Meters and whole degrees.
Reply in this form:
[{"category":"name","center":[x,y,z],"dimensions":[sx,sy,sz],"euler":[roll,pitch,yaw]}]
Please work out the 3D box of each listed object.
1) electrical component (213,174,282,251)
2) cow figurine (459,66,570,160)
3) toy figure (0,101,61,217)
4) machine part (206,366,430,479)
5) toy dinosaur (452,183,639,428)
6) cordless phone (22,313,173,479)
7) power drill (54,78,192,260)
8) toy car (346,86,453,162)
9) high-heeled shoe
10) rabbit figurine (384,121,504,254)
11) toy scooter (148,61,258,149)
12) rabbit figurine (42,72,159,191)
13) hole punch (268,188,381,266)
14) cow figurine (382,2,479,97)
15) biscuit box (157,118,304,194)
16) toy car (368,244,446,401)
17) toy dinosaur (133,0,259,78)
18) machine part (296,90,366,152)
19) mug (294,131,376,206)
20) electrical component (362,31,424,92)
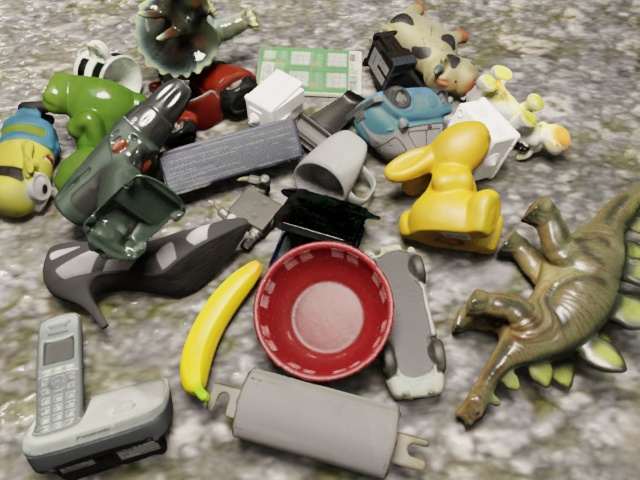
[{"category":"electrical component","center":[-0.097,-0.044,0.748],"dimensions":[0.078,0.045,0.102],"euler":[33,63,20]},{"category":"cow figurine","center":[0.293,-0.178,0.822],"dimensions":[0.167,0.098,0.068],"euler":[43,59,2]},{"category":"toy figure","center":[-0.423,-0.115,0.768],"dimensions":[0.089,0.082,0.180],"euler":[-12,63,5]},{"category":"machine part","center":[-0.003,0.196,0.580],"dimensions":[0.243,0.079,0.079],"euler":[13,59,8]},{"category":"toy dinosaur","center":[0.321,0.047,0.669],"dimensions":[0.199,0.105,0.471],"euler":[37,73,12]},{"category":"cordless phone","center":[-0.245,0.156,0.600],"dimensions":[0.147,0.088,0.184],"euler":[-15,55,-10]},{"category":"power drill","center":[-0.225,-0.086,0.646],"dimensions":[0.232,0.086,0.207],"euler":[-42,46,6]},{"category":"toy car","center":[0.126,-0.167,0.802],"dimensions":[0.161,0.109,0.103],"euler":[-11,88,-31]},{"category":"high-heeled shoe","center":[-0.225,0.010,0.691],"dimensions":[0.249,0.086,0.145],"euler":[-33,62,-17]},{"category":"rabbit figurine","center":[0.177,-0.078,0.729],"dimensions":[0.163,0.121,0.173],"euler":[8,81,35]},{"category":"toy scooter","center":[-0.195,-0.229,0.848],"dimensions":[0.184,0.075,0.135],"euler":[-37,64,-16]},{"category":"rabbit figurine","center":[-0.316,-0.133,0.781],"dimensions":[0.159,0.121,0.170],"euler":[10,76,-3]},{"category":"hole punch","center":[-0.001,-0.002,0.711],"dimensions":[0.142,0.092,0.116],"euler":[14,33,11]},{"category":"cow figurine","center":[0.185,-0.308,0.898],"dimensions":[0.127,0.085,0.195],"euler":[-34,67,-27]},{"category":"biscuit box","center":[-0.127,-0.122,0.775],"dimensions":[0.203,0.059,0.062],"euler":[-17,105,-11]},{"category":"toy car","center":[0.102,0.094,0.660],"dimensions":[0.074,0.056,0.202],"euler":[-8,57,1]},{"category":"toy dinosaur","center":[-0.238,-0.362,0.882],"dimensions":[0.192,0.131,0.405],"euler":[-34,32,-15]},{"category":"machine part","center":[0.015,-0.188,0.846],"dimensions":[0.139,0.039,0.084],"euler":[-40,62,-21]},{"category":"mug","center":[0.034,-0.103,0.770],"dimensions":[0.110,0.080,0.107],"euler":[29,55,5]},{"category":"electrical component","center":[0.122,-0.273,0.877],"dimensions":[0.048,0.074,0.119],"euler":[-17,71,-22]}]
